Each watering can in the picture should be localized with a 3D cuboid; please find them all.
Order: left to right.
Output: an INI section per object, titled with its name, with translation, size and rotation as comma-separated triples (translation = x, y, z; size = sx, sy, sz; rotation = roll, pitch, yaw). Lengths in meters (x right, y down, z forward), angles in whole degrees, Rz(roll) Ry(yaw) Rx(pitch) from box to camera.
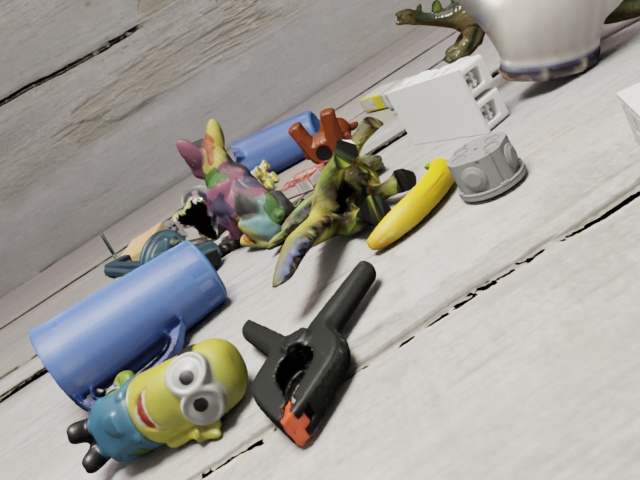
[watering can]
translation = 0.291, -0.332, 0.741
size = 0.347, 0.219, 0.106
rotation = -14, 35, 1

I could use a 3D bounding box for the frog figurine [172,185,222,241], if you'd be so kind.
[frog figurine]
translation = -0.256, -0.076, 1.208
size = 0.137, 0.121, 0.161
rotation = 6, 18, 9

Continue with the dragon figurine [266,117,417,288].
[dragon figurine]
translation = 0.002, -0.038, 0.762
size = 0.418, 0.122, 0.239
rotation = -46, 5, -39
